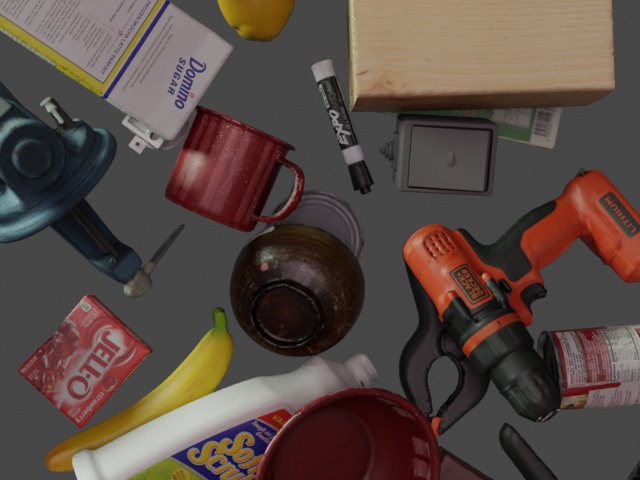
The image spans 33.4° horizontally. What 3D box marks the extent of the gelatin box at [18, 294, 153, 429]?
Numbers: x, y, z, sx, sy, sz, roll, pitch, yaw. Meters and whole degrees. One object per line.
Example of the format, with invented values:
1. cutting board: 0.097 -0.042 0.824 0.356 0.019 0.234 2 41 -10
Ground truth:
1. gelatin box: -0.198 0.102 0.905 0.073 0.030 0.089 42 87 0

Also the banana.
1. banana: -0.139 0.134 0.893 0.198 0.037 0.069 -42 125 2

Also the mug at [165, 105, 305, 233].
1. mug: -0.068 -0.053 0.885 0.117 0.093 0.081 23 92 18

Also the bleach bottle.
1. bleach bottle: -0.068 0.159 0.876 0.250 0.068 0.102 -29 113 -12

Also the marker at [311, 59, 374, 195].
1. marker: 0.021 -0.097 0.928 0.020 0.020 0.121 -19 88 -3

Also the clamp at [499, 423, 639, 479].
1. clamp: 0.229 0.246 0.907 0.164 0.036 0.210 3 89 -4

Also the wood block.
1. wood block: 0.128 -0.157 0.884 0.206 0.090 0.091 -2 89 -1

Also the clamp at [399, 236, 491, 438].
1. clamp: 0.123 0.085 0.913 0.120 0.039 0.171 6 84 3

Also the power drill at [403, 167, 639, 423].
1. power drill: 0.187 0.036 0.870 0.187 0.057 0.184 -27 68 -18

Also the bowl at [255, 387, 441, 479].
1. bowl: 0.014 0.186 0.851 0.161 0.055 0.162 -5 105 -22

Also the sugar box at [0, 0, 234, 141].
1. sugar box: -0.166 -0.163 0.833 0.176 0.048 0.093 35 86 -19

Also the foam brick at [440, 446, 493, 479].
1. foam brick: 0.121 0.218 0.900 0.078 0.051 0.053 33 87 0

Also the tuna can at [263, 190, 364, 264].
1. tuna can: -0.006 0.001 0.914 0.086 0.034 0.086 0 87 -2

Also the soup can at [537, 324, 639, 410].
1. soup can: 0.242 0.106 0.900 0.102 0.068 0.068 -5 87 -3
